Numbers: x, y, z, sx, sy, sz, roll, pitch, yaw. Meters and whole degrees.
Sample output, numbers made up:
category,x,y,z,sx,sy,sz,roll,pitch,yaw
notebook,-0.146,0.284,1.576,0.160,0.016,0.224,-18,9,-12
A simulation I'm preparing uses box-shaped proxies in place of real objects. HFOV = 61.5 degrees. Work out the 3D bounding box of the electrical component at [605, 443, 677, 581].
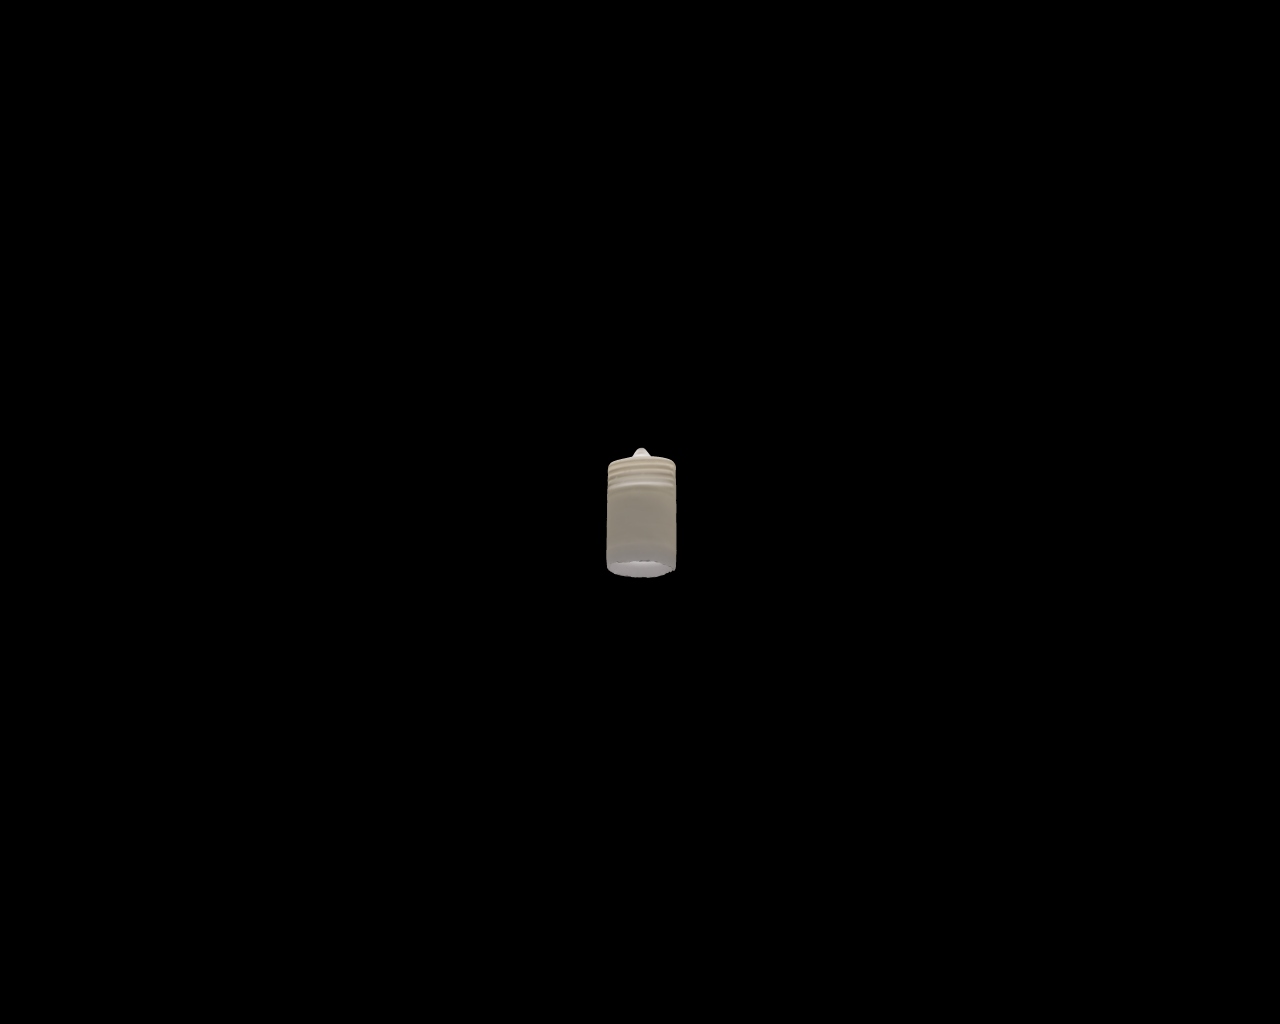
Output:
category,x,y,z,sx,sy,sz,roll,pitch,yaw
electrical component,0.001,-0.003,0.650,0.043,0.081,0.043,0,-18,0
